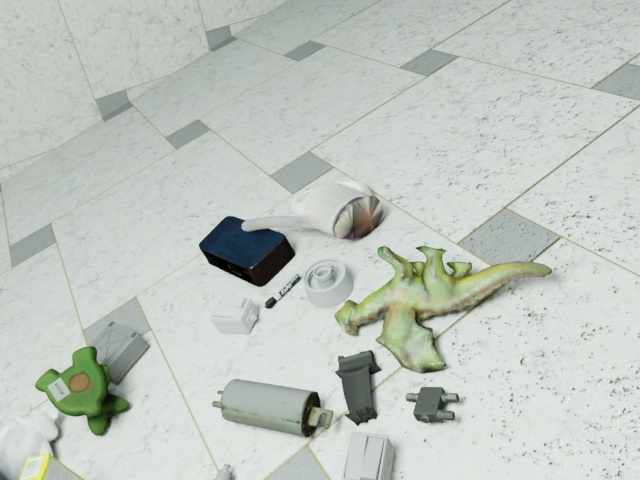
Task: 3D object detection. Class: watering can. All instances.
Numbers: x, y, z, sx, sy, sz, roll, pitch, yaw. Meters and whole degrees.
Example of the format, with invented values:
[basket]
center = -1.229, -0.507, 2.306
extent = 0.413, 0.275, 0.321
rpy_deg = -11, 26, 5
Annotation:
[watering can]
center = 0.004, -0.063, 1.250
extent = 0.351, 0.102, 0.226
rpy_deg = -27, 36, -31

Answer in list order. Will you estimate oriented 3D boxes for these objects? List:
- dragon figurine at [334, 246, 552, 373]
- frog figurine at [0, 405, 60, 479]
[dragon figurine]
center = 0.211, 0.135, 0.978
extent = 0.410, 0.120, 0.247
rpy_deg = 1, 61, 29
[frog figurine]
center = -0.573, 0.397, 1.008
extent = 0.138, 0.120, 0.162
rpy_deg = 34, 49, 10
